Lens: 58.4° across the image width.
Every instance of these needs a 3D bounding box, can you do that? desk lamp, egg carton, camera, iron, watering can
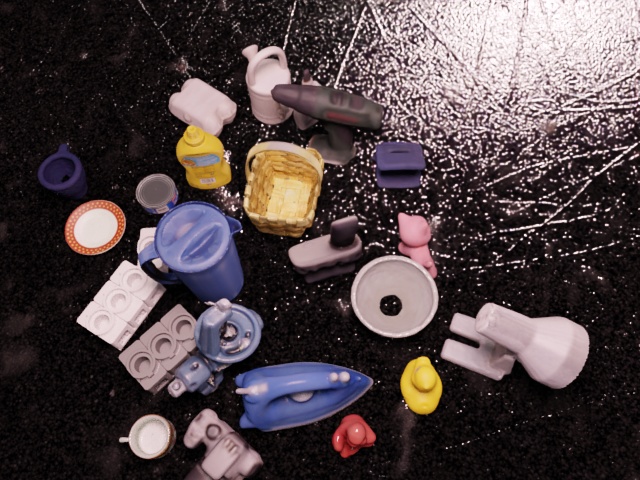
[{"bbox_3d":[0.339,0.185,1.021,0.203,0.213,0.118,19,68,9],"label":"desk lamp"},{"bbox_3d":[-0.273,-0.306,1.328,0.150,0.069,0.107,32,71,14],"label":"egg carton"},{"bbox_3d":[-0.193,0.391,1.001,0.143,0.101,0.137,37,72,16],"label":"camera"},{"bbox_3d":[-0.027,0.265,1.031,0.258,0.141,0.118,-10,66,-3],"label":"iron"},{"bbox_3d":[-0.120,-0.360,1.281,0.172,0.194,0.101,35,71,15],"label":"watering can"}]

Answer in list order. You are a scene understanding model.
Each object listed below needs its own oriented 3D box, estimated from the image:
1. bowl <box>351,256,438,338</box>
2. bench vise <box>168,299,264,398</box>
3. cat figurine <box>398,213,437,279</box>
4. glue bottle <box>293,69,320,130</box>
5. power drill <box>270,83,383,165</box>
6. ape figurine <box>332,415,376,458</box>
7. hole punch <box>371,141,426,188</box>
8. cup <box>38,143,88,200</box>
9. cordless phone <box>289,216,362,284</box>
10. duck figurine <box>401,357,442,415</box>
[{"bbox_3d":[0.144,0.119,1.129,0.167,0.075,0.167,0,66,1],"label":"bowl"},{"bbox_3d":[-0.184,0.194,1.023,0.121,0.220,0.207,21,68,10],"label":"bench vise"},{"bbox_3d":[0.198,0.007,1.154,0.067,0.118,0.127,-15,67,-5],"label":"cat figurine"},{"bbox_3d":[-0.025,-0.319,1.272,0.078,0.173,0.037,-34,69,-13],"label":"glue bottle"},{"bbox_3d":[0.016,-0.248,1.221,0.229,0.208,0.075,5,66,4],"label":"power drill"},{"bbox_3d":[0.061,0.348,1.020,0.077,0.092,0.076,8,66,5],"label":"ape figurine"},{"bbox_3d":[0.170,-0.175,1.250,0.108,0.091,0.101,-2,66,0],"label":"hole punch"},{"bbox_3d":[-0.547,-0.141,1.246,0.091,0.095,0.117,-6,66,-1],"label":"cup"},{"bbox_3d":[0.010,0.004,1.122,0.147,0.185,0.094,-20,67,-7],"label":"cordless phone"},{"bbox_3d":[0.191,0.266,1.057,0.077,0.086,0.104,0,66,1],"label":"duck figurine"}]
